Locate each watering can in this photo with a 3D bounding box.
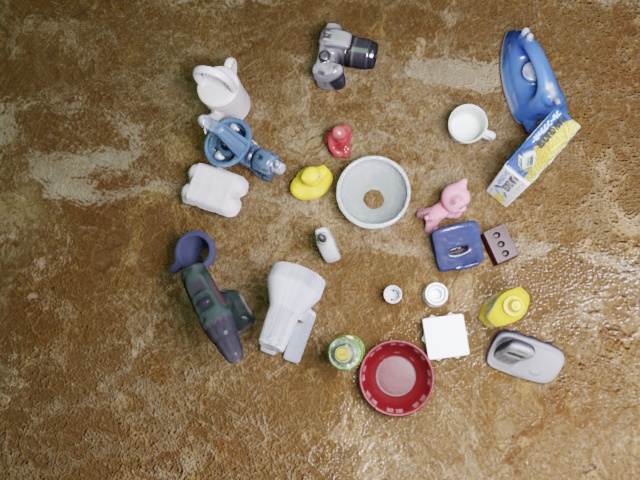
[{"bbox_3d":[-0.229,-0.338,1.311,0.101,0.194,0.173,-5,81,5],"label":"watering can"}]

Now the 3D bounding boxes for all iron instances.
[{"bbox_3d":[0.471,-0.381,1.273,0.118,0.141,0.258,-18,80,3],"label":"iron"}]

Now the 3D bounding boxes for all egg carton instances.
[{"bbox_3d":[-0.246,-0.118,1.343,0.150,0.069,0.107,17,84,8],"label":"egg carton"}]

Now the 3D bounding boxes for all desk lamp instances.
[{"bbox_3d":[-0.066,0.157,1.210,0.117,0.213,0.203,17,84,8],"label":"desk lamp"}]

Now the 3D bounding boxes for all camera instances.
[{"bbox_3d":[0.061,-0.432,1.343,0.136,0.101,0.143,12,83,8],"label":"camera"}]

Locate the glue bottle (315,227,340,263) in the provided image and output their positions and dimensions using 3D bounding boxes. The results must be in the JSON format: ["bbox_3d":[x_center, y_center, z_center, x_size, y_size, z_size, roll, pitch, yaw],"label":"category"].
[{"bbox_3d":[0.011,0.004,1.246,0.037,0.173,0.078,-21,80,3],"label":"glue bottle"}]

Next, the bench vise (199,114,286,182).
[{"bbox_3d":[-0.175,-0.219,1.275,0.207,0.220,0.121,9,82,7],"label":"bench vise"}]

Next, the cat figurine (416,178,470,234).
[{"bbox_3d":[0.278,-0.077,1.259,0.128,0.118,0.067,-34,79,0],"label":"cat figurine"}]

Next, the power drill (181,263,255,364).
[{"bbox_3d":[-0.208,0.158,1.227,0.075,0.208,0.229,-33,80,0],"label":"power drill"}]

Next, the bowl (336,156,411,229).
[{"bbox_3d":[0.121,-0.102,1.301,0.167,0.075,0.167,-1,81,6],"label":"bowl"}]

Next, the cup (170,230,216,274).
[{"bbox_3d":[-0.284,0.039,1.311,0.118,0.095,0.091,-42,80,-1],"label":"cup"}]

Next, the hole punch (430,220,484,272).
[{"bbox_3d":[0.303,0.015,1.256,0.108,0.091,0.101,-14,80,4],"label":"hole punch"}]

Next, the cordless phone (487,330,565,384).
[{"bbox_3d":[0.426,0.238,1.162,0.147,0.185,0.094,15,83,8],"label":"cordless phone"}]

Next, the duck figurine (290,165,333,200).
[{"bbox_3d":[-0.023,-0.138,1.315,0.104,0.086,0.077,-28,80,1],"label":"duck figurine"}]

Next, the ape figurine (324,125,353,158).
[{"bbox_3d":[0.045,-0.236,1.320,0.076,0.092,0.078,40,87,10],"label":"ape figurine"}]
